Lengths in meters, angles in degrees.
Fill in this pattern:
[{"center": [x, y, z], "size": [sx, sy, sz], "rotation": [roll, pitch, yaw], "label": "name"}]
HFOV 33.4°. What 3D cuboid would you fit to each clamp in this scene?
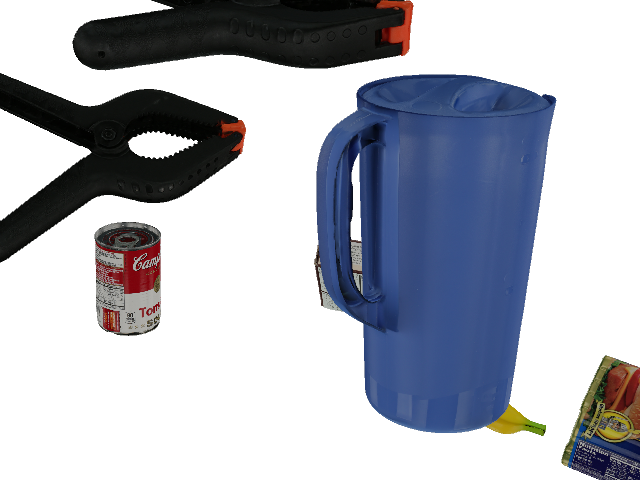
[{"center": [-0.041, -0.113, 0.557], "size": [0.171, 0.039, 0.120], "rotation": [8, 40, 13], "label": "clamp"}, {"center": [-0.158, -0.058, 0.772], "size": [0.209, 0.164, 0.036], "rotation": [-1, -30, -11], "label": "clamp"}]

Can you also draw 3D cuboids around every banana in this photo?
[{"center": [0.195, 0.171, 1.241], "size": [0.069, 0.037, 0.198], "rotation": [10, 25, -15], "label": "banana"}]

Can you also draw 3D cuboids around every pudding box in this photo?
[{"center": [0.054, 0.039, 1.032], "size": [0.113, 0.039, 0.090], "rotation": [9, -31, 10], "label": "pudding box"}]

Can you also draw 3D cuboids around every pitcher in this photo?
[{"center": [0.079, 0.010, 0.751], "size": [0.149, 0.243, 0.145], "rotation": [4, 20, 9], "label": "pitcher"}]

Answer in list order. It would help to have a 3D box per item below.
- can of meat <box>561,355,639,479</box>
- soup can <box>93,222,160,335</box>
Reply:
[{"center": [0.235, 0.140, 0.792], "size": [0.084, 0.057, 0.102], "rotation": [20, 41, 20], "label": "can of meat"}, {"center": [-0.201, 0.040, 1.118], "size": [0.068, 0.102, 0.068], "rotation": [3, 23, -1], "label": "soup can"}]
